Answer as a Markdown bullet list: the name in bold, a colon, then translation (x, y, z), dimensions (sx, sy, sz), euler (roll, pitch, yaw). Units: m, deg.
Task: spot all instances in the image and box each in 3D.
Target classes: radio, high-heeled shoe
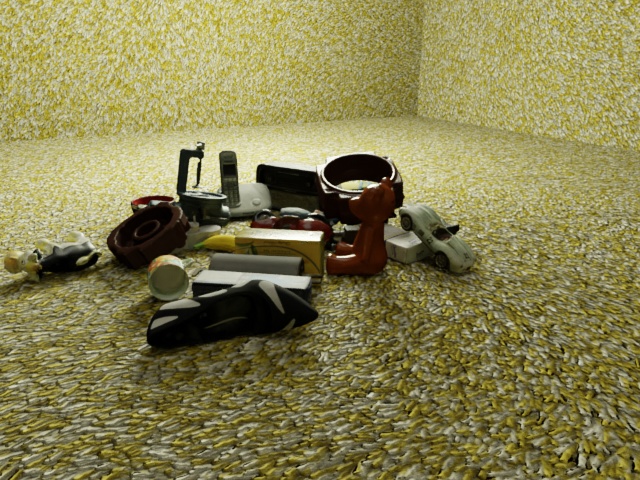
- **radio**: translation (-0.074, -0.147, 1.519), dimensions (0.230, 0.131, 0.073), euler (12, 20, 29)
- **high-heeled shoe**: translation (-0.137, 0.126, 0.827), dimensions (0.249, 0.086, 0.145), euler (1, 22, 17)

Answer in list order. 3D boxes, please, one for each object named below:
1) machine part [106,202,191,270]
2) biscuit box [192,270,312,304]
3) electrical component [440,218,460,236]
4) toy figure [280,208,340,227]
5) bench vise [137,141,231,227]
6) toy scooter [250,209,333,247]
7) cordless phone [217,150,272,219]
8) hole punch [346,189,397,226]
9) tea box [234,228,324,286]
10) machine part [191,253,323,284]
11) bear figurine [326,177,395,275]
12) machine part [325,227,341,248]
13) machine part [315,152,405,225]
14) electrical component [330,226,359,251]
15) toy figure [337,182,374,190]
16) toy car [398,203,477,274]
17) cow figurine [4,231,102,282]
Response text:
- **machine part**: translation (-0.368, -0.010, 1.158), dimensions (0.179, 0.056, 0.179), euler (-14, 37, 11)
- **biscuit box**: translation (-0.116, 0.095, 0.935), dimensions (0.203, 0.062, 0.059), euler (3, 19, 7)
- **electrical component**: translation (0.261, -0.015, 1.237), dimensions (0.048, 0.074, 0.119), euler (-13, 27, -36)
- **toy figure**: translation (-0.025, -0.053, 1.365), dimensions (0.155, 0.064, 0.057), euler (5, -18, 1)
- **bench vise**: translation (-0.320, -0.118, 1.286), dimensions (0.224, 0.240, 0.129), euler (6, 11, -13)
- **toy scooter**: translation (-0.064, 0.000, 1.167), dimensions (0.184, 0.075, 0.135), euler (7, 46, -3)
- **cordless phone**: translation (-0.209, -0.154, 1.461), dimensions (0.147, 0.184, 0.089), euler (-7, 16, -19)
- **hole punch**: translation (0.122, -0.063, 1.380), dimensions (0.142, 0.092, 0.116), euler (4, 41, 4)
- **tea box**: translation (-0.078, 0.033, 1.062), dimensions (0.170, 0.098, 0.068), euler (1, 18, 7)
- **machine part**: translation (-0.117, 0.065, 0.999), dimensions (0.243, 0.079, 0.079), euler (2, 19, 8)
- **bear figurine**: translation (0.085, -0.029, 1.092), dimensions (0.132, 0.195, 0.120), euler (5, 23, 16)
- **machine part**: translation (-0.003, -0.004, 1.259), dimensions (0.139, 0.039, 0.084), euler (1, 28, -2)
- **machine part**: translation (0.095, -0.134, 1.329), dimensions (0.201, 0.087, 0.202), euler (-9, 38, -5)
- **electrical component**: translation (0.070, -0.001, 1.197), dimensions (0.094, 0.063, 0.021), euler (-4, 36, -20)
- **toy figure**: translation (0.103, -0.129, 1.550), dimensions (0.180, 0.082, 0.089), euler (6, 18, 9)
- **toy car**: translation (0.248, -0.009, 1.150), dimensions (0.073, 0.056, 0.202), euler (-15, 55, -37)
- **cow figurine**: translation (-0.535, 0.041, 1.084), dimensions (0.098, 0.068, 0.167), euler (23, 30, 36)
